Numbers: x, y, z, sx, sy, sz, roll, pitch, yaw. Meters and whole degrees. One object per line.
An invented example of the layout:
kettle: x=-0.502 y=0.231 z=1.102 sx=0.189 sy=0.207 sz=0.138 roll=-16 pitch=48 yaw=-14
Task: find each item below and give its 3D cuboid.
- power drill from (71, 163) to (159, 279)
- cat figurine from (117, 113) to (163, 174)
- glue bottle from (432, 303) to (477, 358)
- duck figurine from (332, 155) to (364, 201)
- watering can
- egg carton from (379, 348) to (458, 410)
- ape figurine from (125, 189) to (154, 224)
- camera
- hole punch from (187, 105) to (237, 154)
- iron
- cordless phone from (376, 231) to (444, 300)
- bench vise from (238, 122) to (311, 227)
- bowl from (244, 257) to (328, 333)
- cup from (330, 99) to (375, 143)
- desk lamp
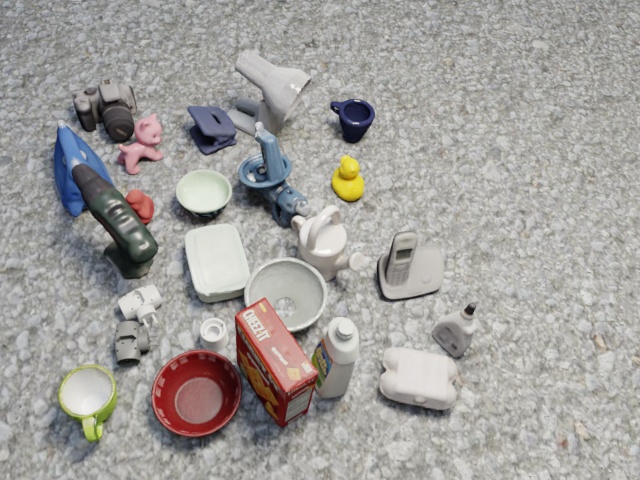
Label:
power drill: x=-0.402 y=-0.021 z=1.141 sx=0.076 sy=0.208 sz=0.229 roll=-38 pitch=69 yaw=-26
cat figurine: x=-0.414 y=-0.233 z=1.329 sx=0.067 sy=0.118 sz=0.128 roll=39 pitch=61 yaw=18
glue bottle: x=0.274 y=0.167 z=1.123 sx=0.037 sy=0.173 sz=0.078 roll=-33 pitch=67 yaw=-24
duck figurine: x=0.070 y=-0.152 z=1.355 sx=0.077 sy=0.086 sz=0.104 roll=-10 pitch=59 yaw=-13
watering can: x=0.012 y=0.003 z=1.184 sx=0.172 sy=0.194 sz=0.101 roll=19 pitch=57 yaw=6
egg carton: x=0.191 y=0.269 z=1.109 sx=0.150 sy=0.069 sz=0.107 roll=10 pitch=57 yaw=0
ape figurine: x=-0.399 y=-0.077 z=1.247 sx=0.077 sy=0.092 sz=0.076 roll=42 pitch=62 yaw=19
camera: x=-0.510 y=-0.309 z=1.377 sx=0.143 sy=0.101 sz=0.136 roll=-17 pitch=61 yaw=-17
hole punch: x=-0.262 y=-0.282 z=1.395 sx=0.101 sy=0.091 sz=0.108 roll=-26 pitch=64 yaw=-21
iron: x=-0.545 y=-0.183 z=1.268 sx=0.119 sy=0.141 sz=0.258 roll=-22 pitch=63 yaw=-19
cordless phone: x=0.197 y=0.040 z=1.188 sx=0.148 sy=0.185 sz=0.094 roll=-12 pitch=59 yaw=-14
bench vise: x=-0.089 y=-0.149 z=1.254 sx=0.207 sy=0.220 sz=0.122 roll=28 pitch=59 yaw=11
bowl: x=-0.070 y=0.123 z=1.168 sx=0.167 sy=0.075 sz=0.167 roll=3 pitch=57 yaw=-5
cup: x=0.075 y=-0.297 z=1.444 sx=0.117 sy=0.095 sz=0.092 roll=24 pitch=58 yaw=9
desk lamp: x=-0.129 y=-0.345 z=1.379 sx=0.203 sy=0.213 sz=0.118 roll=25 pitch=58 yaw=10
